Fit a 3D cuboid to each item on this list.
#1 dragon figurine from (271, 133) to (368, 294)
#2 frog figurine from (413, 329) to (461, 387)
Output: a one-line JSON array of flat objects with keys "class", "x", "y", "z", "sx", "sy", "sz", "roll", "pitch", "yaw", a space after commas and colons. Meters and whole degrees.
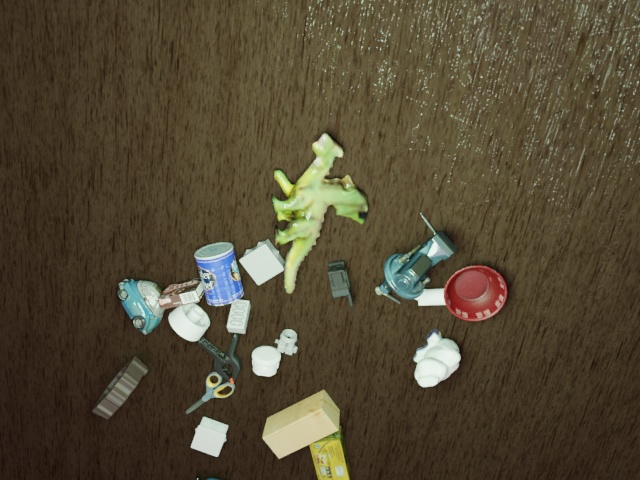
[{"class": "dragon figurine", "x": 0.004, "y": -0.065, "z": 1.299, "sx": 0.243, "sy": 0.124, "sz": 0.404, "roll": -6, "pitch": 109, "yaw": -2}, {"class": "frog figurine", "x": 0.315, "y": 0.336, "z": 1.371, "sx": 0.136, "sy": 0.162, "sz": 0.122, "roll": -39, "pitch": 104, "yaw": 16}]
